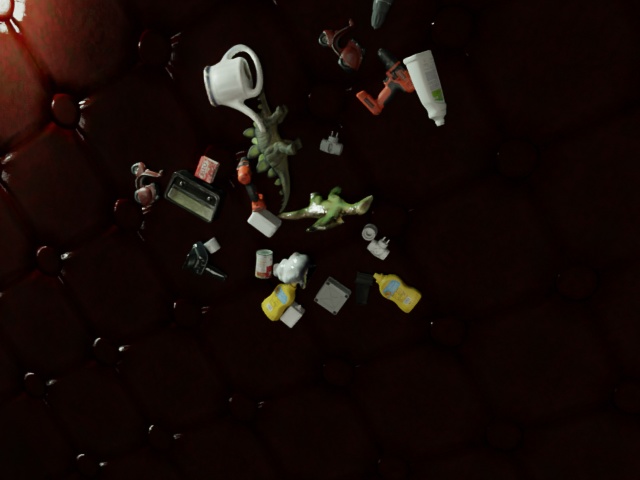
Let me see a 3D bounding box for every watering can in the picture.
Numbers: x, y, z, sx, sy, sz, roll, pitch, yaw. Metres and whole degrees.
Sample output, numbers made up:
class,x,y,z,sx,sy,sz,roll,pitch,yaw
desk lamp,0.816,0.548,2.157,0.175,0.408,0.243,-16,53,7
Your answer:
class,x,y,z,sx,sy,sz,roll,pitch,yaw
watering can,-0.309,-0.543,1.890,0.224,0.104,0.350,-10,83,16

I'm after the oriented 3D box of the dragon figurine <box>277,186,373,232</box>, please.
class,x,y,z,sx,sy,sz,roll,pitch,yaw
dragon figurine,0.006,-0.095,1.885,0.408,0.247,0.121,-16,107,16

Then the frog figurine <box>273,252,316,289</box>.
class,x,y,z,sx,sy,sz,roll,pitch,yaw
frog figurine,-0.112,0.110,2.036,0.160,0.121,0.139,18,77,17
